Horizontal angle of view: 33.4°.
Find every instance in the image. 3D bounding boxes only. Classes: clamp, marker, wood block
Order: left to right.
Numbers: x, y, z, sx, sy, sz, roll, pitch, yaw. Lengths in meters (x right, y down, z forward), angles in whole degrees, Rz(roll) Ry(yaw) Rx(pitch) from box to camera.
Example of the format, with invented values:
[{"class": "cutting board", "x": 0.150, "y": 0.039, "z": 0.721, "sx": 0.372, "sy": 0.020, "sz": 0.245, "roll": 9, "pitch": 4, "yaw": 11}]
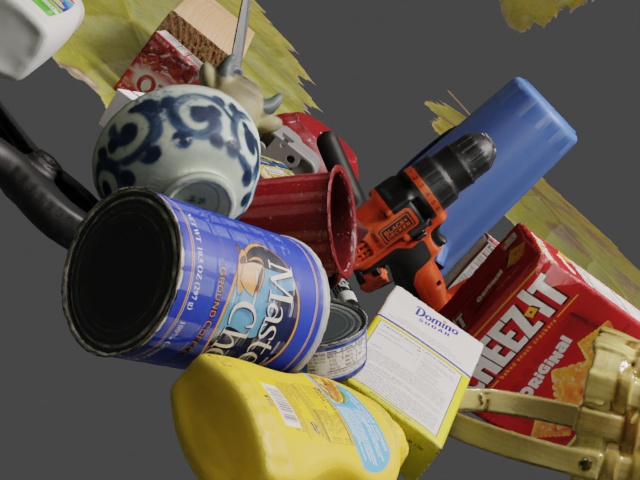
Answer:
[{"class": "clamp", "x": -0.200, "y": -0.044, "z": 0.711, "sx": 0.171, "sy": 0.039, "sz": 0.120, "roll": 42, "pitch": 15, "yaw": 7}, {"class": "wood block", "x": -0.140, "y": -0.207, "z": 1.185, "sx": 0.090, "sy": 0.090, "sz": 0.206, "roll": 37, "pitch": 16, "yaw": -12}, {"class": "marker", "x": 0.019, "y": 0.043, "z": 1.002, "sx": 0.020, "sy": 0.020, "sz": 0.121, "roll": 30, "pitch": 19, "yaw": -31}, {"class": "clamp", "x": 0.056, "y": -0.008, "z": 1.153, "sx": 0.164, "sy": 0.036, "sz": 0.210, "roll": 46, "pitch": 21, "yaw": -35}]

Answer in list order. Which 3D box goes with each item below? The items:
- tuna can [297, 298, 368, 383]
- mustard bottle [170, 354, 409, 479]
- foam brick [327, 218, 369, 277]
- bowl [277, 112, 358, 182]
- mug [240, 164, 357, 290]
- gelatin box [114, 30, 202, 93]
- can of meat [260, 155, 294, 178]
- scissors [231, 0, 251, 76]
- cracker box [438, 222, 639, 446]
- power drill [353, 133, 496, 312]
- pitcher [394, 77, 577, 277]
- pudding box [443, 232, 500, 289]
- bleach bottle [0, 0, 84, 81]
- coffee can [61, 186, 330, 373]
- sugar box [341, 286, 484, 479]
[{"class": "tuna can", "x": -0.008, "y": 0.072, "z": 0.763, "sx": 0.086, "sy": 0.034, "sz": 0.086, "roll": -2, "pitch": 20, "yaw": 0}, {"class": "mustard bottle", "x": -0.002, "y": 0.126, "z": 0.669, "sx": 0.191, "sy": 0.058, "sz": 0.096, "roll": 19, "pitch": 27, "yaw": -50}, {"class": "foam brick", "x": -0.006, "y": 0.001, "z": 0.952, "sx": 0.053, "sy": 0.078, "sz": 0.051, "roll": 47, "pitch": 13, "yaw": 25}, {"class": "bowl", "x": -0.009, "y": -0.102, "z": 1.259, "sx": 0.162, "sy": 0.055, "sz": 0.162, "roll": 36, "pitch": 17, "yaw": -13}, {"class": "mug", "x": -0.017, "y": -0.003, "z": 0.881, "sx": 0.093, "sy": 0.081, "sz": 0.117, "roll": -78, "pitch": 158, "yaw": -46}, {"class": "gelatin box", "x": -0.146, "y": -0.151, "z": 1.053, "sx": 0.089, "sy": 0.073, "sz": 0.030, "roll": 41, "pitch": 17, "yaw": 1}, {"class": "can of meat", "x": -0.045, "y": -0.036, "z": 1.003, "sx": 0.084, "sy": 0.057, "sz": 0.101, "roll": 47, "pitch": 17, "yaw": 30}, {"class": "scissors", "x": -0.098, "y": -0.148, "z": 1.014, "sx": 0.096, "sy": 0.202, "sz": 0.016, "roll": -8, "pitch": 10, "yaw": -42}, {"class": "cracker box", "x": 0.219, "y": 0.110, "z": 1.010, "sx": 0.213, "sy": 0.164, "sz": 0.072, "roll": 33, "pitch": 16, "yaw": -23}, {"class": "power drill", "x": 0.119, "y": 0.007, "z": 1.025, "sx": 0.187, "sy": 0.184, "sz": 0.057, "roll": 52, "pitch": 5, "yaw": -31}, {"class": "pitcher", "x": 0.186, "y": -0.086, "z": 1.308, "sx": 0.149, "sy": 0.243, "sz": 0.144, "roll": 50, "pitch": 15, "yaw": 12}, {"class": "pudding box", "x": 0.173, "y": 0.063, "z": 1.120, "sx": 0.090, "sy": 0.113, "sz": 0.039, "roll": 39, "pitch": 12, "yaw": -5}, {"class": "bleach bottle", "x": -0.271, "y": -0.213, "z": 0.966, "sx": 0.102, "sy": 0.068, "sz": 0.251, "roll": 36, "pitch": 14, "yaw": -15}, {"class": "coffee can", "x": -0.075, "y": 0.033, "z": 0.674, "sx": 0.140, "sy": 0.103, "sz": 0.103, "roll": 19, "pitch": 26, "yaw": -50}, {"class": "sugar box", "x": 0.066, "y": 0.106, "z": 0.833, "sx": 0.093, "sy": 0.048, "sz": 0.176, "roll": 35, "pitch": 24, "yaw": 5}]
